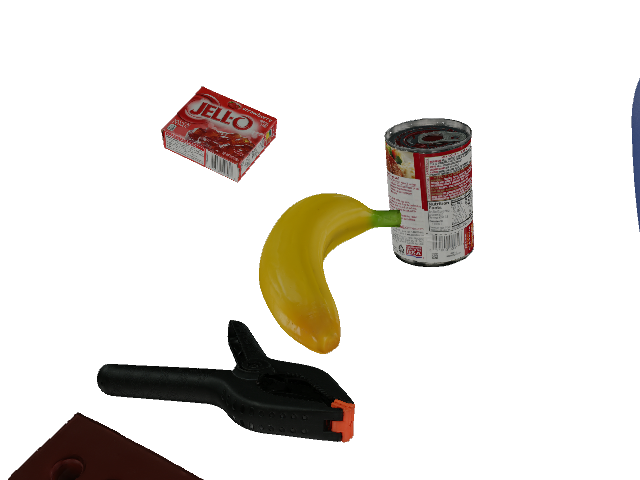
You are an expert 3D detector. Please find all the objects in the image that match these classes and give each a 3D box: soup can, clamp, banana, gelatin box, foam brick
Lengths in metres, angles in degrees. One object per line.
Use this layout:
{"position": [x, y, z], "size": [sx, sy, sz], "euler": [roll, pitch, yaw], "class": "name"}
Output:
{"position": [0.088, -0.038, 0.850], "size": [0.068, 0.102, 0.068], "euler": [-5, 26, 2], "class": "soup can"}
{"position": [-0.053, 0.114, 0.873], "size": [0.210, 0.036, 0.164], "euler": [12, 20, 31], "class": "clamp"}
{"position": [-0.002, 0.009, 0.639], "size": [0.070, 0.037, 0.197], "euler": [4, 24, 14], "class": "banana"}
{"position": [-0.098, -0.105, 1.040], "size": [0.089, 0.073, 0.030], "euler": [26, -37, 15], "class": "gelatin box"}
{"position": [-0.084, 0.119, 0.437], "size": [0.078, 0.051, 0.052], "euler": [21, 45, 26], "class": "foam brick"}

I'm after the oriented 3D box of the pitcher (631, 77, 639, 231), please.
{"position": [0.254, -0.018, 0.602], "size": [0.149, 0.243, 0.144], "euler": [-1, 22, 17], "class": "pitcher"}
